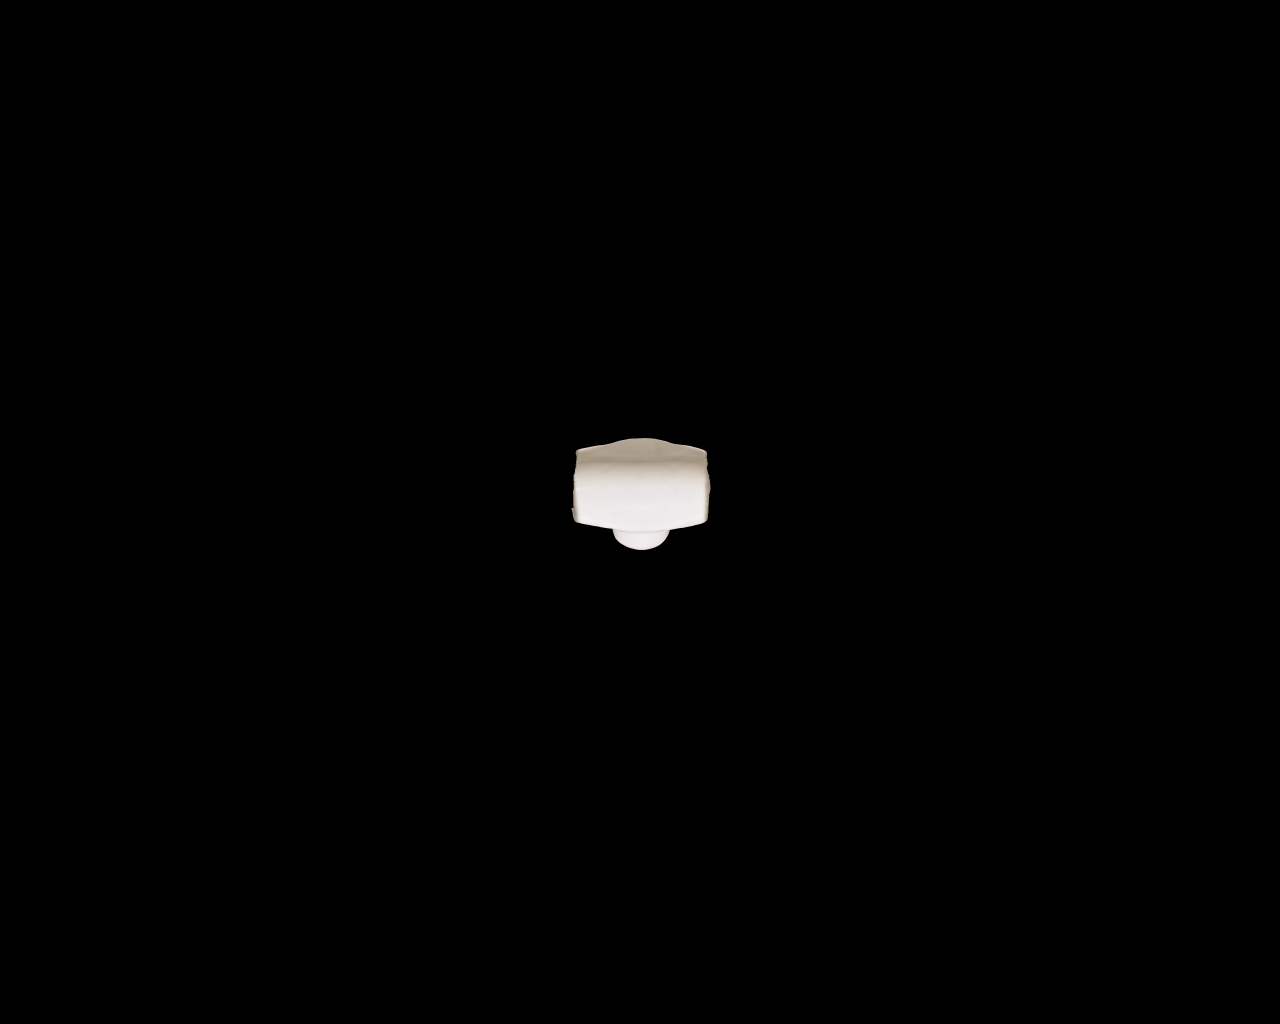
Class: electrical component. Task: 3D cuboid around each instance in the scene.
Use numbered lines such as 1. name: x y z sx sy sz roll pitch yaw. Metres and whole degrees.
1. electrical component: 0.001 -0.003 0.650 0.077 0.079 0.044 0 44 0
